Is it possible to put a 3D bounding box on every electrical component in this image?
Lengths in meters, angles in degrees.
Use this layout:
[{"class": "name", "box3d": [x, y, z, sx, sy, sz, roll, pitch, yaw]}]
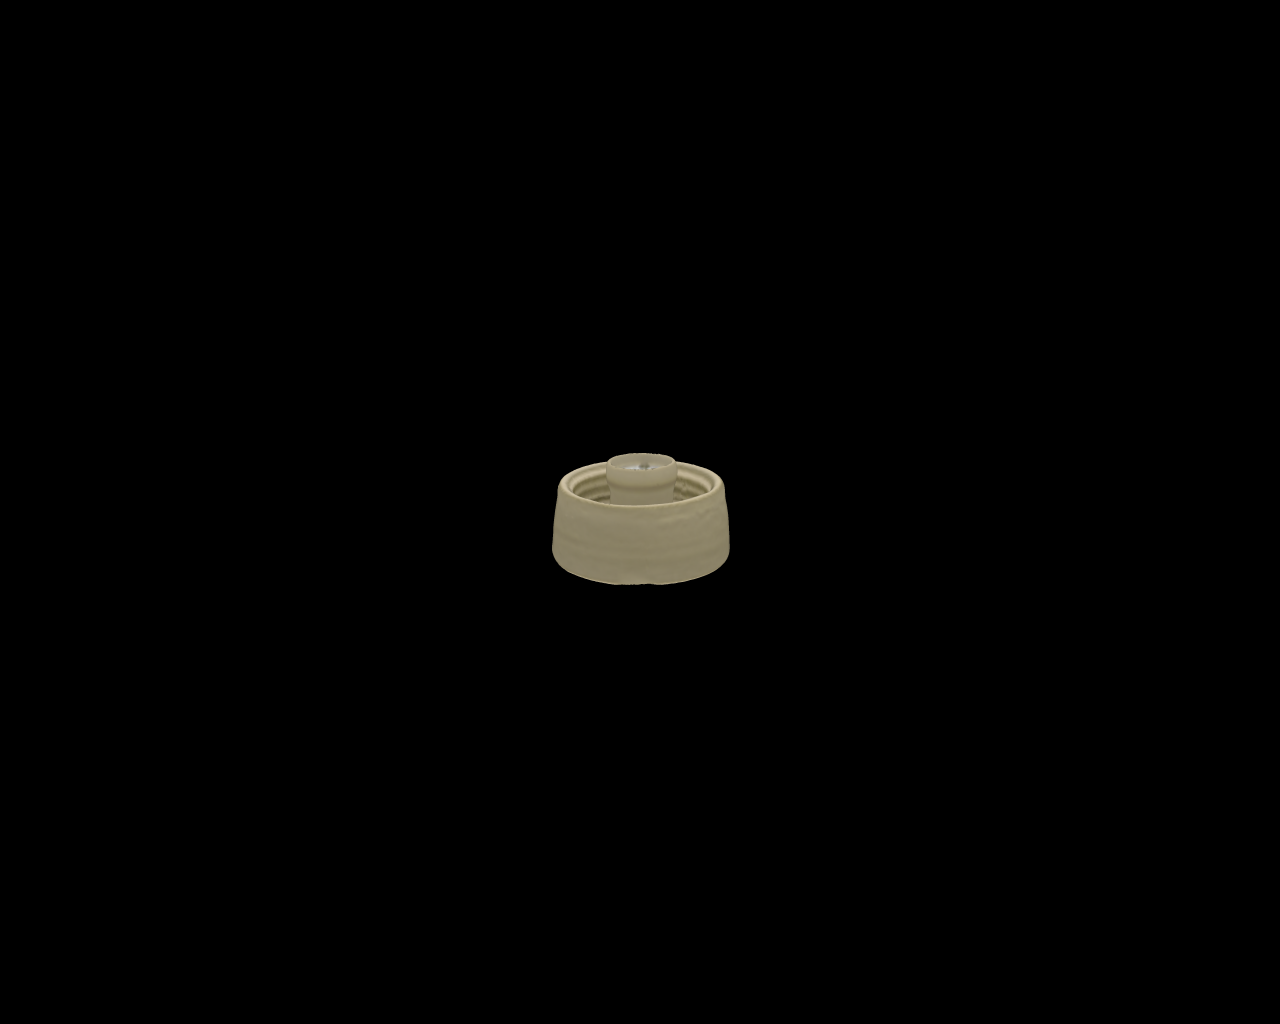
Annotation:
[{"class": "electrical component", "box3d": [0.001, -0.003, 0.650, 0.108, 0.060, 0.108, 0, 18, 0]}]
